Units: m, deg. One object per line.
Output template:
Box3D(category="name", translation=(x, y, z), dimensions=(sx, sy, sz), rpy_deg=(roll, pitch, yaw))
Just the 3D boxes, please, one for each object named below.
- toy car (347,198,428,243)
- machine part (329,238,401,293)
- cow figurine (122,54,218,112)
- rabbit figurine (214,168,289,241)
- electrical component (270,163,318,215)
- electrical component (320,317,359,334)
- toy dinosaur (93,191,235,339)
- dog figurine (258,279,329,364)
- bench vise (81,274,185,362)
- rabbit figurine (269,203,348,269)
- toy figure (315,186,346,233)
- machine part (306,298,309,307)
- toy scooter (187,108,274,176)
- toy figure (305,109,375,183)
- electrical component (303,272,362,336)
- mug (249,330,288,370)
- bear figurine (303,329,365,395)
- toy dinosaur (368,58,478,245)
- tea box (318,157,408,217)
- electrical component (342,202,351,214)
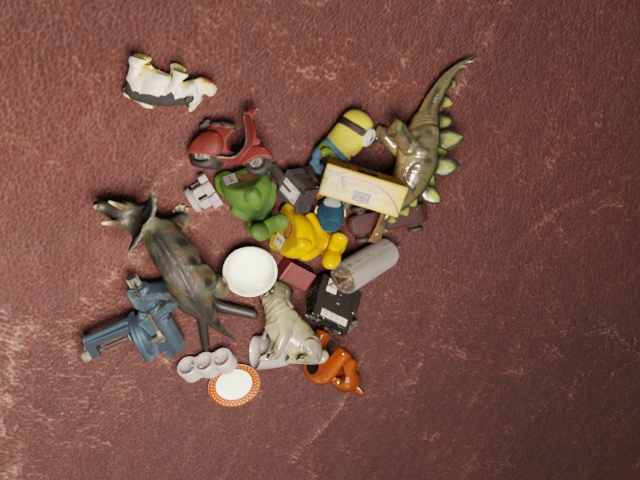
Box3D(category="toy car", translation=(0.162, -0.050, 1.288), dimensions=(0.202, 0.053, 0.089), rpy_deg=(-12, 95, -14))
Box3D(category="machine part", translation=(0.107, 0.058, 1.262), dimensions=(0.243, 0.079, 0.079), rpy_deg=(-29, 123, -41))
Box3D(category="cow figurine", translation=(-0.289, -0.289, 1.038), dimensions=(0.167, 0.068, 0.098), rpy_deg=(15, 113, -18))
Box3D(category="rabbit figurine", translation=(-0.128, -0.066, 1.152), dimensions=(0.121, 0.159, 0.170), rpy_deg=(-30, 133, -15))
Box3D(category="electrical component", translation=(-0.060, -0.119, 1.171), dimensions=(0.048, 0.119, 0.074), rpy_deg=(-14, 142, -45))
Box3D(category="electrical component", translation=(0.045, 0.210, 1.370), dimensions=(0.102, 0.045, 0.078), rpy_deg=(-17, 88, -13))
Box3D(category="toy dinosaur", translation=(-0.285, 0.053, 1.089), dimensions=(0.131, 0.192, 0.404), rpy_deg=(-34, 95, 9))
Box3D(category="dog figurine", translation=(-0.059, 0.191, 1.262), dimensions=(0.172, 0.121, 0.190), rpy_deg=(14, 71, -27))
Box3D(category="bench vise", translation=(-0.412, 0.188, 1.165), dimensions=(0.241, 0.129, 0.223), rpy_deg=(-24, 132, -6))
Box3D(category="rabbit figurine", translation=(-0.003, -0.004, 1.218), dimensions=(0.173, 0.163, 0.121), rpy_deg=(16, 95, -41))
Box3D(category="toy figure", translation=(0.024, -0.084, 1.175), dimensions=(0.064, 0.154, 0.058), rpy_deg=(28, 130, -27))
Box3D(category="machine part", translation=(0.030, 0.142, 1.338), dimensions=(0.139, 0.039, 0.084), rpy_deg=(-19, 125, -11))
Box3D(category="toy scooter", translation=(-0.178, -0.204, 1.088), dimensions=(0.184, 0.075, 0.135), rpy_deg=(8, 93, 12))
Box3D(category="toy figure", translation=(0.042, -0.205, 1.171), dimensions=(0.180, 0.082, 0.089), rpy_deg=(-40, 116, 5))
Box3D(category="electrical component", translation=(0.033, 0.142, 1.262), dimensions=(0.115, 0.058, 0.134), rpy_deg=(31, 59, -20))
Box3D(category="mug", translation=(-0.111, 0.264, 1.328), dimensions=(0.107, 0.081, 0.109), rpy_deg=(6, 101, -30))
Box3D(category="bear figurine", translation=(0.051, 0.317, 1.352), dimensions=(0.195, 0.120, 0.132), rpy_deg=(25, 98, -45))
Box3D(category="toy dinosaur", translation=(0.217, -0.202, 1.211), dimensions=(0.198, 0.105, 0.471), rpy_deg=(15, 102, -23))
Box3D(category="tea box", translation=(0.085, -0.110, 1.100), dimensions=(0.170, 0.098, 0.068), rpy_deg=(17, 105, -6))
Box3D(category="electrical component", translation=(0.056, -0.075, 1.239), dimensions=(0.021, 0.063, 0.094), rpy_deg=(28, 96, 5))
